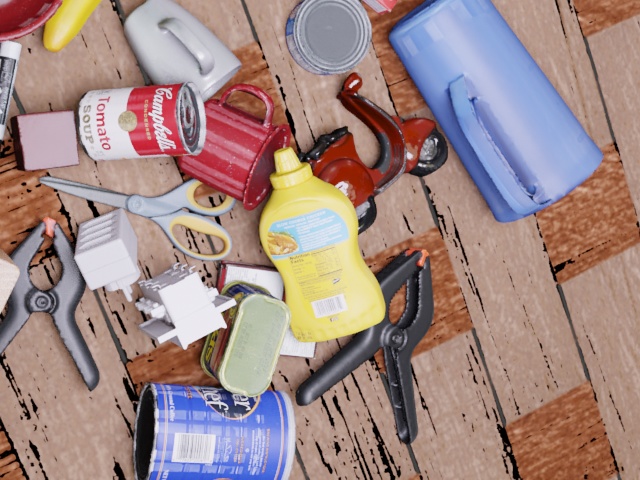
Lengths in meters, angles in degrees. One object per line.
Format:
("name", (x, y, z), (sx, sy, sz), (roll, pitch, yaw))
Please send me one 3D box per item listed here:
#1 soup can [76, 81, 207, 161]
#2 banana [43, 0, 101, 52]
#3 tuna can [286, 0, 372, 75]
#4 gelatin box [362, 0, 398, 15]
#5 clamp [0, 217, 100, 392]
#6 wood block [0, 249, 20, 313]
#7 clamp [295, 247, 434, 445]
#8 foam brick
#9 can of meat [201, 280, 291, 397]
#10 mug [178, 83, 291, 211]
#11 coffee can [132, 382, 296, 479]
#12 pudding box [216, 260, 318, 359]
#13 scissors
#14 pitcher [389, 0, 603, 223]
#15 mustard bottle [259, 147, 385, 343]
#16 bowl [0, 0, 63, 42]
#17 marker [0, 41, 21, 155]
("soup can", (-0.164, -0.109, 0.986), (0.102, 0.068, 0.068), (-2, 95, 14))
("banana", (-0.193, -0.257, 1.023), (0.197, 0.037, 0.070), (-35, 62, -8))
("tuna can", (0.008, -0.214, 1.107), (0.086, 0.034, 0.086), (-1, 94, -19))
("gelatin box", (0.056, -0.293, 1.121), (0.089, 0.030, 0.073), (36, 82, -17))
("clamp", (-0.258, 0.067, 1.030), (0.120, 0.039, 0.171), (15, 89, -19))
("wood block", (-0.324, 0.037, 0.917), (0.090, 0.206, 0.090), (28, 84, -19))
("clamp", (0.063, 0.105, 1.135), (0.164, 0.036, 0.210), (17, 86, -34))
("foam brick", (-0.258, -0.092, 1.000), (0.051, 0.078, 0.053), (-8, 96, -20))
("can of meat", (-0.071, 0.096, 1.033), (0.057, 0.084, 0.102), (17, 90, -17))
("mug", (-0.082, -0.097, 1.039), (0.081, 0.093, 0.117), (26, 119, 11))
("coffee can", (-0.106, 0.196, 1.057), (0.140, 0.103, 0.103), (7, 91, -19))
("pudding box", (-0.055, 0.073, 1.102), (0.113, 0.039, 0.090), (8, 93, -17))
("scissors", (-0.168, -0.049, 1.066), (0.201, 0.016, 0.096), (31, 82, -19))
("pitcher", (0.177, -0.144, 1.116), (0.145, 0.149, 0.243), (-39, 101, -13))
("mustard bottle", (-0.007, 0.001, 1.045), (0.096, 0.058, 0.191), (-15, 106, 12))
("bowl", (-0.310, -0.260, 0.983), (0.162, 0.055, 0.162), (-1, 94, -19))
("marker", (-0.304, -0.128, 1.013), (0.020, 0.020, 0.121), (11, 90, -19))
